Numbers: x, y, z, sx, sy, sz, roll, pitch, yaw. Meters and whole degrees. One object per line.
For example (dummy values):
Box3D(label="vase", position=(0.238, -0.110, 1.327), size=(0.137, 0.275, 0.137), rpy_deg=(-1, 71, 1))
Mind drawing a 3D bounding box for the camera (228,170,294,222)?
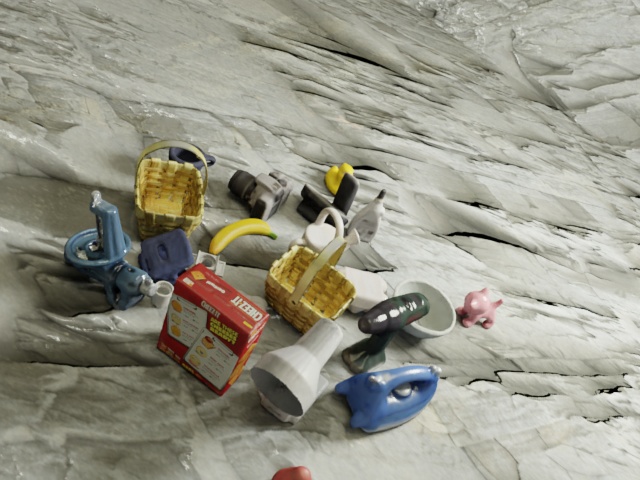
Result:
Box3D(label="camera", position=(-0.155, -0.137, 1.477), size=(0.136, 0.100, 0.143), rpy_deg=(33, 41, 6))

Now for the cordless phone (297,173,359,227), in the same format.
Box3D(label="cordless phone", position=(0.029, -0.123, 1.498), size=(0.147, 0.185, 0.094), rpy_deg=(39, 42, 13))

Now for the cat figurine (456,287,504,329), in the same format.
Box3D(label="cat figurine", position=(0.411, 0.167, 1.460), size=(0.128, 0.117, 0.067), rpy_deg=(4, 46, -25))

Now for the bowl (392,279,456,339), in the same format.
Box3D(label="bowl", position=(0.239, 0.179, 1.388), size=(0.168, 0.074, 0.167), rpy_deg=(15, 42, -14))

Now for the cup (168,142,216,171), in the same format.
Box3D(label="cup", position=(-0.326, -0.182, 1.434), size=(0.118, 0.095, 0.091), rpy_deg=(2, 47, -27))

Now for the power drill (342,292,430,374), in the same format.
Box3D(label="power drill", position=(0.129, 0.195, 1.208), size=(0.230, 0.208, 0.075), rpy_deg=(-21, 60, -41))

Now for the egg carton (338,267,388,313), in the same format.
Box3D(label="egg carton", position=(0.093, 0.125, 1.367), size=(0.150, 0.069, 0.107), rpy_deg=(14, 43, -16))

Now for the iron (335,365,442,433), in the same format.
Box3D(label="iron", position=(0.168, 0.298, 1.175), size=(0.259, 0.141, 0.118), rpy_deg=(-4, 50, -32))

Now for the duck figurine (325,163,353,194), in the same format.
Box3D(label="duck figurine", position=(0.064, -0.184, 1.657), size=(0.078, 0.086, 0.104), rpy_deg=(-6, 51, -33))

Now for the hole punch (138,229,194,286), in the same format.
Box3D(label="hole punch", position=(-0.327, 0.039, 1.209), size=(0.101, 0.091, 0.108), rpy_deg=(-5, 50, -32))

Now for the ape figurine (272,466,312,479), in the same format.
Box3D(label="ape figurine", position=(-0.043, 0.417, 0.975), size=(0.078, 0.092, 0.076), rpy_deg=(-19, 58, -40))

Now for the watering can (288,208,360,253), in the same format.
Box3D(label="watering can", position=(0.011, 0.003, 1.352), size=(0.100, 0.194, 0.173), rpy_deg=(45, 44, 19))

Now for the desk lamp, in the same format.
Box3D(label="desk lamp", position=(-0.043, 0.246, 1.058), size=(0.118, 0.213, 0.204), rpy_deg=(37, 42, 11))

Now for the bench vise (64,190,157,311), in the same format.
Box3D(label="bench vise", position=(-0.390, 0.015, 1.101), size=(0.207, 0.219, 0.121), rpy_deg=(24, 41, -4))

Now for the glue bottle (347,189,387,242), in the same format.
Box3D(label="glue bottle", position=(0.136, -0.069, 1.510), size=(0.078, 0.173, 0.037), rpy_deg=(18, 42, -11))
